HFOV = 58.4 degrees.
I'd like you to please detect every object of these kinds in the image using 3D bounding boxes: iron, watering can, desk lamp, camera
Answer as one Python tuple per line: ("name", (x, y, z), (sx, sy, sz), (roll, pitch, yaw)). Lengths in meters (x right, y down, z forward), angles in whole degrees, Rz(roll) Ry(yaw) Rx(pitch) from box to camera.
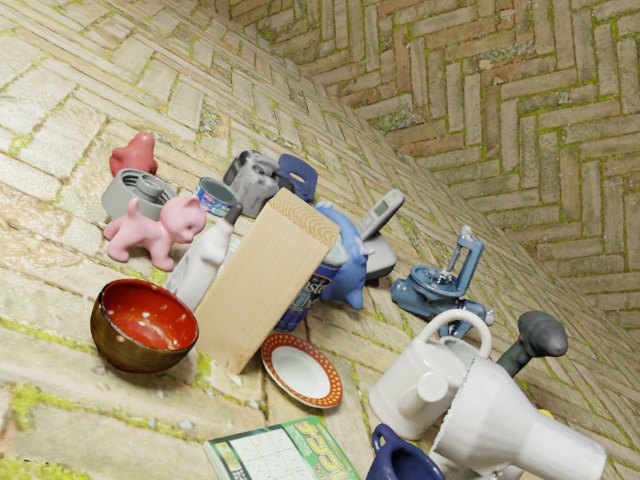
("iron", (0.010, 0.004, 1.036), (0.119, 0.141, 0.257), (19, 26, -38))
("watering can", (0.162, 0.185, 0.802), (0.101, 0.194, 0.173), (31, 20, -11))
("desk lamp", (0.197, 0.265, 0.649), (0.203, 0.213, 0.118), (40, 20, 11))
("camera", (-0.110, -0.112, 1.160), (0.137, 0.100, 0.143), (21, 24, -34))

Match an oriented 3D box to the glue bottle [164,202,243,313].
("glue bottle", (-0.141, 0.024, 0.703), (0.037, 0.173, 0.078), (25, 22, -26))

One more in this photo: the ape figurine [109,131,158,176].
("ape figurine", (-0.294, -0.134, 0.926), (0.078, 0.092, 0.076), (26, 22, -24))

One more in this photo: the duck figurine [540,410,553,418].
("duck figurine", (0.362, 0.323, 0.971), (0.077, 0.086, 0.105), (40, 20, 12))

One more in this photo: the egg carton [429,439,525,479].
("egg carton", (0.218, 0.310, 0.794), (0.151, 0.069, 0.107), (7, 35, -53))

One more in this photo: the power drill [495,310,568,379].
("power drill", (0.358, 0.215, 1.028), (0.075, 0.208, 0.230), (38, 20, 6))

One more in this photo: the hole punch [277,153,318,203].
("hole punch", (-0.058, -0.129, 1.296), (0.109, 0.091, 0.101), (27, 22, -22))

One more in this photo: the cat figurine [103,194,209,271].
("cat figurine", (-0.211, -0.024, 0.778), (0.128, 0.117, 0.067), (16, 28, -43))

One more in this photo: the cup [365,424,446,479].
("cup", (0.071, 0.268, 0.614), (0.092, 0.095, 0.117), (18, 27, -40))

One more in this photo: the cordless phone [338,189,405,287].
("cordless phone", (0.121, -0.010, 1.182), (0.094, 0.185, 0.147), (21, 25, -35))

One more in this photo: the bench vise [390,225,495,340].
("bench vise", (0.281, 0.086, 1.175), (0.208, 0.219, 0.121), (28, 21, -21))

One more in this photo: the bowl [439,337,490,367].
("bowl", (0.249, 0.247, 0.975), (0.168, 0.074, 0.167), (31, 20, -13))
